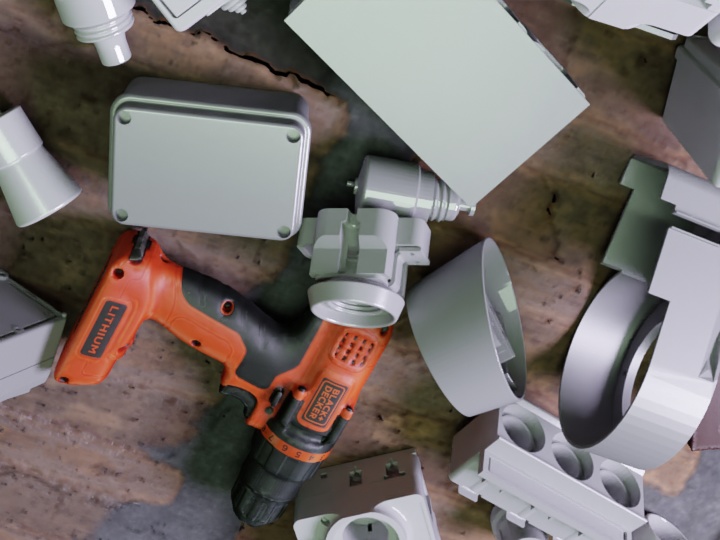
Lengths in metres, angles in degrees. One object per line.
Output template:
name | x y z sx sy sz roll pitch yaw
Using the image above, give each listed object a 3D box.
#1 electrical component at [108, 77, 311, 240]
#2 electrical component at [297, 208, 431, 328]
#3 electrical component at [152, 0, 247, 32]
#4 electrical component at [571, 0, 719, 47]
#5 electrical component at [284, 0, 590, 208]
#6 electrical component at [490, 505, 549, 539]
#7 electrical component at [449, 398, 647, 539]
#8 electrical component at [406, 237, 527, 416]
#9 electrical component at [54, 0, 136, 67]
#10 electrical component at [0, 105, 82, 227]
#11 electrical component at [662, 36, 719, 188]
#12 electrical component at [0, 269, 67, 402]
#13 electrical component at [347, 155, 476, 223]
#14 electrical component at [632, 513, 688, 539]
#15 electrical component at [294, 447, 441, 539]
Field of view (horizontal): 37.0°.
electrical component | -0.087 -0.065 0.631 0.113 0.057 0.078 6 115 -4
electrical component | 0.000 0.000 0.640 0.078 0.057 0.058 1 159 18
electrical component | -0.092 -0.175 0.576 0.062 0.061 0.096 -33 112 13
electrical component | 0.183 -0.168 0.532 0.186 0.060 0.105 13 70 -15
electrical component | 0.042 -0.124 0.604 0.089 0.061 0.150 -41 110 16
electrical component | 0.115 0.188 0.763 0.040 0.046 0.040 -1 115 -1
electrical component | 0.125 0.139 0.726 0.121 0.078 0.063 31 130 -15
electrical component | 0.072 0.038 0.664 0.064 0.099 0.099 -27 113 17
electrical component | -0.146 -0.145 0.600 0.048 0.048 0.062 -12 125 4
electrical component | -0.201 -0.064 0.638 0.044 0.044 0.065 -25 109 10
electrical component | 0.239 -0.086 0.602 0.109 0.108 0.056 5 118 -4
electrical component | -0.232 0.046 0.664 0.062 0.096 0.061 31 114 17
electrical component | 0.031 -0.045 0.653 0.078 0.040 0.040 9 115 -6
electrical component | 0.186 0.209 0.776 0.079 0.044 0.077 31 111 -15
electrical component | 0.016 0.213 0.763 0.089 0.061 0.150 -14 115 5
